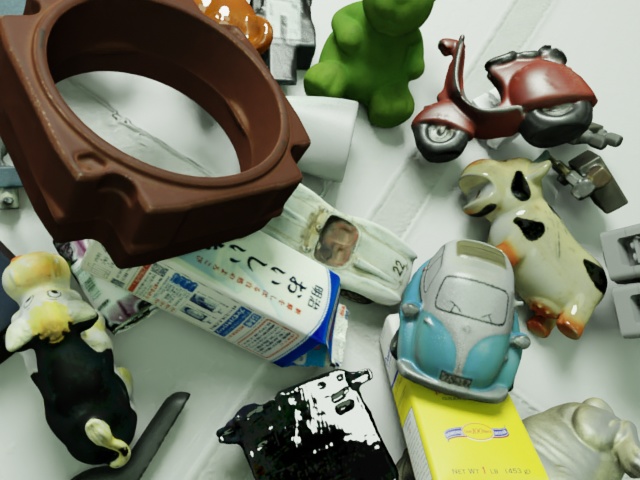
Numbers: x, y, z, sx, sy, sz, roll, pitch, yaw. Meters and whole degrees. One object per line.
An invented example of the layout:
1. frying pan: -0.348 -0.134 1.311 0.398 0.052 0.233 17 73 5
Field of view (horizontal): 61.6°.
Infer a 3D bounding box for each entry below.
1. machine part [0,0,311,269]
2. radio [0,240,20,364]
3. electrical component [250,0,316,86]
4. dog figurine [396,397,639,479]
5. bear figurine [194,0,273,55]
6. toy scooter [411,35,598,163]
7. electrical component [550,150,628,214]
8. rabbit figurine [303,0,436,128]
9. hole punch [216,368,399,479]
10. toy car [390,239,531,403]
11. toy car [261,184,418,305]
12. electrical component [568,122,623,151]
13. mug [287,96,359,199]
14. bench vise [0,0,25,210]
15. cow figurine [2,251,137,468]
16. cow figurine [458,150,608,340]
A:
1. machine part: -0.122 -0.093 0.409 0.201 0.087 0.201 -18 72 -43
2. radio: -0.348 0.081 0.427 0.229 0.073 0.131 -42 86 -20
3. electrical component: -0.041 -0.213 0.582 0.075 0.047 0.119 -2 76 -12
4. dog figurine: 0.179 0.196 0.500 0.191 0.121 0.172 21 38 12
5. bear figurine: -0.127 -0.249 0.525 0.132 0.120 0.196 22 50 -46
6. toy scooter: 0.183 -0.158 0.559 0.184 0.075 0.135 -8 74 9
7. electrical component: 0.292 -0.065 0.590 0.045 0.102 0.078 -31 104 20
8. rabbit figurine: 0.074 -0.216 0.543 0.121 0.170 0.159 26 72 -5
9. hole punch: -0.003 0.186 0.468 0.142 0.092 0.116 -22 62 -7
10. toy car: 0.129 0.053 0.469 0.109 0.102 0.162 17 36 8
11. toy car: -0.001 -0.002 0.522 0.202 0.056 0.073 27 71 -11
12. electrical component: 0.297 -0.128 0.625 0.063 0.021 0.094 -13 35 -37
13. mug: -0.023 -0.097 0.547 0.107 0.081 0.109 14 110 1
14. bench vise: -0.267 -0.148 0.488 0.224 0.129 0.240 -3 96 -22
15. cow figurine: -0.190 0.094 0.406 0.068 0.098 0.167 -24 120 -20
16. cow figurine: 0.221 -0.006 0.562 0.127 0.085 0.195 -41 90 -21
